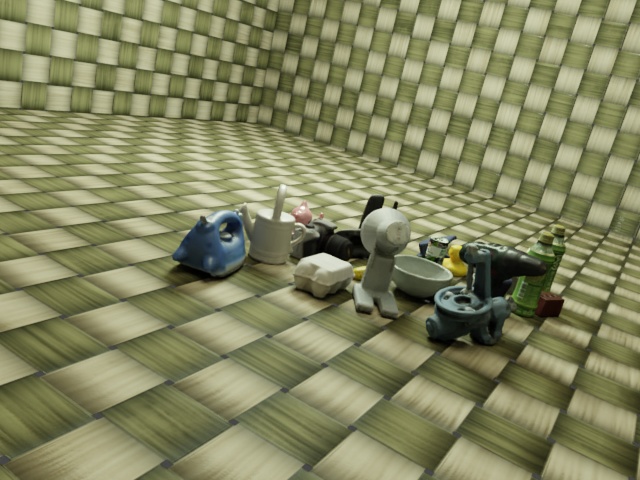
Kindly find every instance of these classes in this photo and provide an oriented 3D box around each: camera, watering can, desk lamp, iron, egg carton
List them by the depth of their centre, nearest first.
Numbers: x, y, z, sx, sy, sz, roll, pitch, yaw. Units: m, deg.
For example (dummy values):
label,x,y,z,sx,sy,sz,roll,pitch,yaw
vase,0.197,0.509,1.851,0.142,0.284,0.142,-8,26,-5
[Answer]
label,x,y,z,sx,sy,sz,roll,pitch,yaw
iron,-0.228,-0.010,1.326,0.118,0.141,0.259,17,17,14
desk lamp,0.151,0.041,1.328,0.118,0.213,0.203,12,17,-5
egg carton,0.009,0.081,1.339,0.107,0.069,0.151,22,19,27
watering can,-0.121,-0.046,1.433,0.173,0.194,0.100,5,18,-25
camera,0.014,0.005,1.534,0.136,0.101,0.144,22,19,28

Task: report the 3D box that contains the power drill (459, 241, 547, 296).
label,x,y,z,sx,sy,sz,roll,pitch,yaw
power drill,0.402,0.105,1.322,0.076,0.208,0.228,2,20,-33

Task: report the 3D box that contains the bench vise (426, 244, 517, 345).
label,x,y,z,sx,sy,sz,roll,pitch,yaw
bench vise,0.335,0.111,1.231,0.208,0.220,0.121,-2,22,-42

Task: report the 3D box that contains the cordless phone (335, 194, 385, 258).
label,x,y,z,sx,sy,sz,roll,pitch,yaw
cordless phone,0.110,-0.048,1.635,0.148,0.185,0.093,0,21,-37

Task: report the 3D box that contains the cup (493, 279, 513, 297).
label,x,y,z,sx,sy,sz,roll,pitch,yaw
cup,0.429,0.132,1.456,0.091,0.095,0.118,21,18,25

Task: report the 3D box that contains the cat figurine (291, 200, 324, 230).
label,x,y,z,sx,sy,sz,roll,pitch,yaw
cat figurine,-0.039,-0.054,1.658,0.128,0.118,0.067,-1,22,-40

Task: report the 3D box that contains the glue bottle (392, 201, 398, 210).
label,x,y,z,sx,sy,sz,roll,pitch,yaw
glue bottle,0.203,-0.032,1.678,0.037,0.173,0.078,15,17,5

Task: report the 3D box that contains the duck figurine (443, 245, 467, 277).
label,x,y,z,sx,sy,sz,roll,pitch,yaw
duck figurine,0.392,0.056,1.691,0.105,0.086,0.077,10,17,-11

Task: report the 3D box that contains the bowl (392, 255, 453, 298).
label,x,y,z,sx,sy,sz,roll,pitch,yaw
bowl,0.246,0.100,1.451,0.167,0.075,0.167,12,17,-3

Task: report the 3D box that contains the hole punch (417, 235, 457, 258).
label,x,y,z,sx,sy,sz,roll,pitch,yaw
hole punch,0.363,0.018,1.781,0.100,0.091,0.109,21,18,23
